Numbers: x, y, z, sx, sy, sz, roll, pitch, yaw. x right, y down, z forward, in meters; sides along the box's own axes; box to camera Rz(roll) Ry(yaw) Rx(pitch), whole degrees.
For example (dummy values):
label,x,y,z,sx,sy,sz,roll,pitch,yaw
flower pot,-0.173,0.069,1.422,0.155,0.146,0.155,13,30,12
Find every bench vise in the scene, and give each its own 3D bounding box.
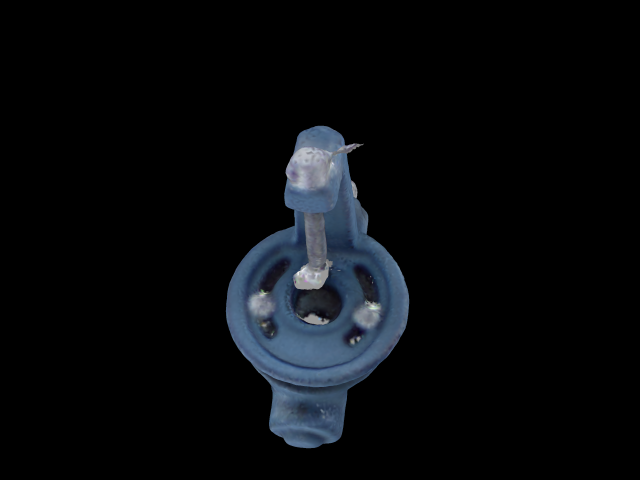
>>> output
label,x,y,z,sx,sy,sz,roll,pitch,yaw
bench vise,-0.008,0.003,0.399,0.121,0.220,0.207,-6,40,-7
